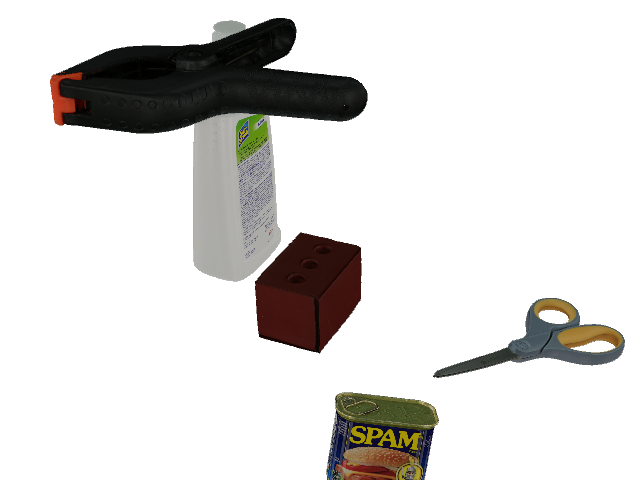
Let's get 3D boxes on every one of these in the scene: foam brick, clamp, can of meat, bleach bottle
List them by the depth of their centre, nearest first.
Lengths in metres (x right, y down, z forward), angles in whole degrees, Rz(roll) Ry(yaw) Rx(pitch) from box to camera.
[{"bbox_3d":[-0.069,-0.097,0.618,0.171,0.039,0.120,-4,26,-14],"label":"clamp"},{"bbox_3d":[-0.008,0.038,0.798,0.053,0.051,0.078,13,35,22],"label":"foam brick"},{"bbox_3d":[-0.080,-0.088,1.008,0.068,0.251,0.102,16,37,19],"label":"bleach bottle"},{"bbox_3d":[0.059,0.204,1.058,0.102,0.084,0.057,7,16,-4],"label":"can of meat"}]

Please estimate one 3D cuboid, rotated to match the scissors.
[{"bbox_3d":[0.169,0.083,0.920,0.201,0.016,0.096,-1,31,-22],"label":"scissors"}]
